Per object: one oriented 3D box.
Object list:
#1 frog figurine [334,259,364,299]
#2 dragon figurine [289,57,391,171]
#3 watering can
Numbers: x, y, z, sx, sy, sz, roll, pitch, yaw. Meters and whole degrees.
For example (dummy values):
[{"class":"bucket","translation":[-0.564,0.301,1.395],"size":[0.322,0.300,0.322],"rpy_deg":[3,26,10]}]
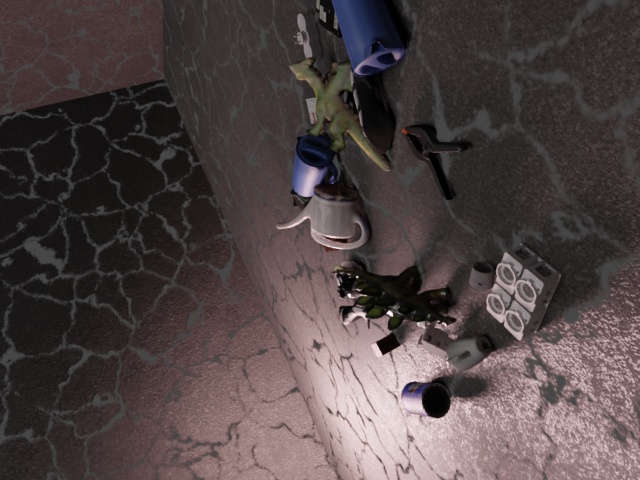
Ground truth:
[{"class":"frog figurine","translation":[0.115,0.139,1.859],"size":[0.138,0.122,0.159],"rpy_deg":[61,-167,8]},{"class":"dragon figurine","translation":[0.071,-0.388,1.462],"size":[0.414,0.124,0.237],"rpy_deg":[35,136,22]},{"class":"watering can","translation":[0.005,-0.087,1.731],"size":[0.349,0.105,0.220],"rpy_deg":[14,115,21]}]
